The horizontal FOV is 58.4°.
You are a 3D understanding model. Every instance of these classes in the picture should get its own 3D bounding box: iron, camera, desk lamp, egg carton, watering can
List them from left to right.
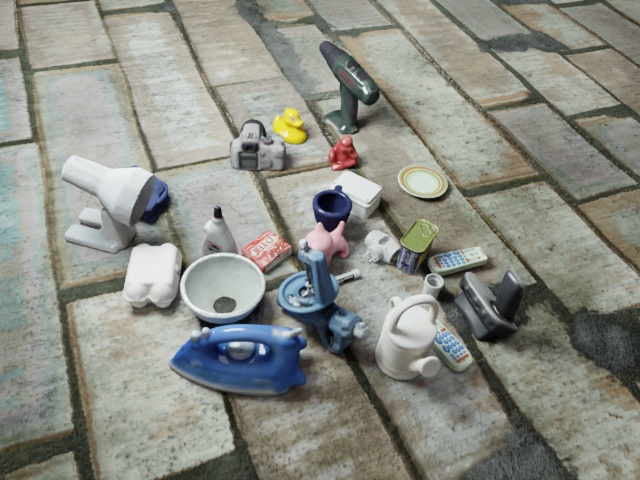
[{"bbox_3d":[-0.446,-0.075,1.203,0.203,0.213,0.118,13,47,6],"label":"desk lamp"},{"bbox_3d":[-0.341,0.072,1.178,0.107,0.069,0.150,0,47,-7],"label":"egg carton"},{"bbox_3d":[-0.149,0.196,1.035,0.258,0.141,0.118,3,47,-4],"label":"iron"},{"bbox_3d":[-0.159,-0.259,1.488,0.143,0.101,0.136,2,47,-5],"label":"camera"},{"bbox_3d":[0.170,0.174,1.058,0.101,0.194,0.172,-27,55,-28],"label":"watering can"}]

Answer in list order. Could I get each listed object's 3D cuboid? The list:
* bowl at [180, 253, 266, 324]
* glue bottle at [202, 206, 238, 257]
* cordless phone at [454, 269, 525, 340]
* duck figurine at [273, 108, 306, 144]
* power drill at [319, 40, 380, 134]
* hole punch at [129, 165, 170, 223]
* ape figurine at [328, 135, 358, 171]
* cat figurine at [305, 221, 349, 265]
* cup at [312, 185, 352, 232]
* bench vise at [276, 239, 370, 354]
[{"bbox_3d":[-0.194,0.110,1.156,0.167,0.075,0.167,4,47,-3],"label":"bowl"},{"bbox_3d":[-0.211,-0.008,1.197,0.078,0.173,0.037,18,48,11],"label":"glue bottle"},{"bbox_3d":[0.352,0.101,1.154,0.094,0.185,0.147,-16,51,-20],"label":"cordless phone"},{"bbox_3d":[-0.082,-0.322,1.566,0.104,0.086,0.078,34,52,23],"label":"duck figurine"},{"bbox_3d":[0.067,-0.411,1.583,0.076,0.208,0.229,-29,56,-29],"label":"power drill"},{"bbox_3d":[-0.409,-0.109,1.324,0.101,0.091,0.109,13,47,6],"label":"hole punch"},{"bbox_3d":[0.064,-0.234,1.497,0.077,0.092,0.076,18,48,10],"label":"ape figurine"},{"bbox_3d":[0.011,0.004,1.250,0.067,0.118,0.128,37,54,25],"label":"cat figurine"},{"bbox_3d":[0.028,-0.064,1.332,0.091,0.095,0.118,13,47,6],"label":"cup"},{"bbox_3d":[0.013,0.099,1.091,0.207,0.220,0.121,19,48,11],"label":"bench vise"}]
